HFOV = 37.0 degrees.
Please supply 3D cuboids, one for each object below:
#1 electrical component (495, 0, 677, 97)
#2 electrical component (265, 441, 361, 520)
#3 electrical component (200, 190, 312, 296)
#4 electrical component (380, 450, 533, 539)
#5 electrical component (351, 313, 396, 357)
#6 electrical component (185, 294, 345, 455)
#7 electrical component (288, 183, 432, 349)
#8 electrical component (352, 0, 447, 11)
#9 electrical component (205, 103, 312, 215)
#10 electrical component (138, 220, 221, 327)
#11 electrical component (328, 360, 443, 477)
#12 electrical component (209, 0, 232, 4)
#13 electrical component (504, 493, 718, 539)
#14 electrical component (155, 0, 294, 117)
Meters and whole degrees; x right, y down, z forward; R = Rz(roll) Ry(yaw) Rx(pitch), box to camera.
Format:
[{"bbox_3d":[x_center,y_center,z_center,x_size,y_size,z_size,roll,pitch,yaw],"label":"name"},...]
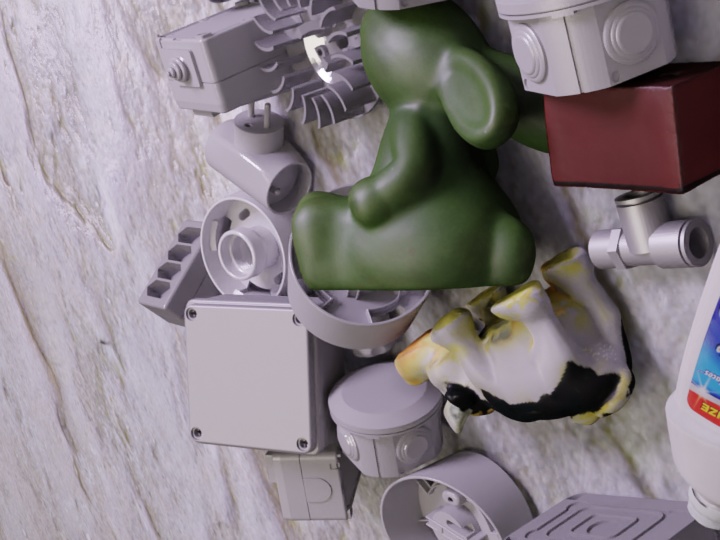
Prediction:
[{"bbox_3d":[0.108,-0.118,0.509,0.080,0.080,0.051,9,123,50],"label":"electrical component"},{"bbox_3d":[-0.033,0.145,0.848,0.061,0.096,0.061,-3,114,12],"label":"electrical component"},{"bbox_3d":[-0.076,-0.018,0.846,0.099,0.064,0.099,14,114,35],"label":"electrical component"},{"bbox_3d":[0.071,0.178,0.754,0.099,0.064,0.099,31,134,39],"label":"electrical component"},{"bbox_3d":[0.003,0.030,0.777,0.035,0.035,0.061,-5,104,54],"label":"electrical component"},{"bbox_3d":[-0.069,0.074,0.793,0.109,0.056,0.108,1,97,25],"label":"electrical component"},{"bbox_3d":[0.000,0.000,0.711,0.099,0.099,0.064,48,148,23],"label":"electrical component"},{"bbox_3d":[0.024,-0.177,0.582,0.080,0.080,0.051,25,135,43],"label":"electrical component"},{"bbox_3d":[-0.075,-0.092,0.793,0.077,0.044,0.079,36,137,34],"label":"electrical component"},{"bbox_3d":[-0.131,0.013,0.915,0.076,0.083,0.047,39,161,-36],"label":"electrical component"},{"bbox_3d":[0.020,0.104,0.762,0.080,0.080,0.051,23,132,44],"label":"electrical component"},{"bbox_3d":[-0.096,-0.236,0.732,0.077,0.044,0.079,60,145,7],"label":"electrical component"},{"bbox_3d":[0.151,0.177,0.637,0.113,0.078,0.057,-11,99,54],"label":"electrical component"},{"bbox_3d":[-0.090,-0.141,0.736,0.062,0.096,0.061,15,128,47],"label":"electrical component"}]
